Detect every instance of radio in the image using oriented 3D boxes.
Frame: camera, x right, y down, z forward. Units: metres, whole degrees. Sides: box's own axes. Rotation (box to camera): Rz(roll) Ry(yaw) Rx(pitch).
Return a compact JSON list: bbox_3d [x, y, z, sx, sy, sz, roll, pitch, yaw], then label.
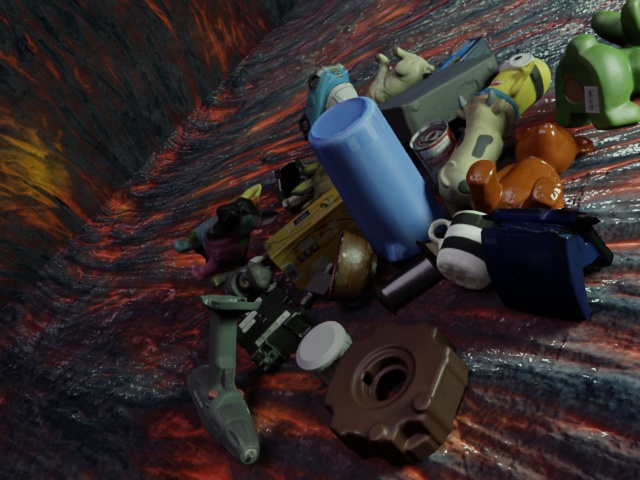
[{"bbox_3d":[0.216,-0.258,0.989,0.230,0.073,0.131,-33,20,-14],"label":"radio"}]

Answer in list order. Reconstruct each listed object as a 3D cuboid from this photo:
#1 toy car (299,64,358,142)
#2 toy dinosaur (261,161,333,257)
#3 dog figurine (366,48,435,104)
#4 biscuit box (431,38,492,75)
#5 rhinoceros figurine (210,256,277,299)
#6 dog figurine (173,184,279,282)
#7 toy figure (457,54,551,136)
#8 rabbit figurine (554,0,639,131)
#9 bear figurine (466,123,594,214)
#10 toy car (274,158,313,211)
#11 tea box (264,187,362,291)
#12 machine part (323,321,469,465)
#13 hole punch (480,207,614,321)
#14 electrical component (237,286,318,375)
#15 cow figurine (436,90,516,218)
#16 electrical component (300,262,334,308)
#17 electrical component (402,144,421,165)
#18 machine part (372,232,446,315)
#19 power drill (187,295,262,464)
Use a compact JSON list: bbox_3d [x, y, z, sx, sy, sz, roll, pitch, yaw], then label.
[{"bbox_3d":[0.031,-0.259,1.067,0.109,0.161,0.103,-23,48,-41],"label":"toy car"},{"bbox_3d":[0.043,-0.134,1.087,0.199,0.105,0.471,-19,25,48],"label":"toy dinosaur"},{"bbox_3d":[0.161,-0.322,1.231,0.172,0.121,0.190,9,69,59],"label":"dog figurine"},{"bbox_3d":[0.275,-0.336,1.125,0.202,0.062,0.059,-45,28,-9],"label":"biscuit box"},{"bbox_3d":[-0.138,0.082,0.993,0.112,0.073,0.190,-25,-1,-22],"label":"rhinoceros figurine"},{"bbox_3d":[-0.167,-0.011,1.072,0.219,0.191,0.108,-38,68,17],"label":"dog figurine"},{"bbox_3d":[0.316,-0.236,0.919,0.180,0.089,0.082,-53,40,-4],"label":"toy figure"},{"bbox_3d":[0.419,-0.244,0.748,0.170,0.159,0.121,-20,11,-11],"label":"rabbit figurine"},{"bbox_3d":[0.288,-0.100,0.717,0.120,0.131,0.196,25,70,29],"label":"bear figurine"},{"bbox_3d":[-0.060,-0.130,1.251,0.073,0.056,0.202,-28,31,9],"label":"toy car"},{"bbox_3d":[-0.002,-0.003,0.953,0.169,0.098,0.068,-38,29,3],"label":"tea box"},{"bbox_3d":[0.086,0.174,0.639,0.179,0.056,0.179,-31,28,18],"label":"machine part"},{"bbox_3d":[0.247,0.025,0.603,0.142,0.115,0.092,9,63,55],"label":"hole punch"},{"bbox_3d":[-0.079,0.142,0.884,0.115,0.058,0.134,-43,28,-8],"label":"electrical component"},{"bbox_3d":[0.240,-0.138,0.819,0.086,0.127,0.195,6,55,50],"label":"cow figurine"},{"bbox_3d":[0.007,0.078,0.906,0.094,0.021,0.063,-51,30,-20],"label":"electrical component"},{"bbox_3d":[0.194,-0.187,1.031,0.102,0.045,0.078,-11,39,43],"label":"electrical component"},{"bbox_3d":[0.140,0.046,0.777,0.139,0.039,0.084,-39,36,-1],"label":"machine part"},{"bbox_3d":[-0.132,0.186,0.787,0.232,0.086,0.207,5,96,62],"label":"power drill"}]
